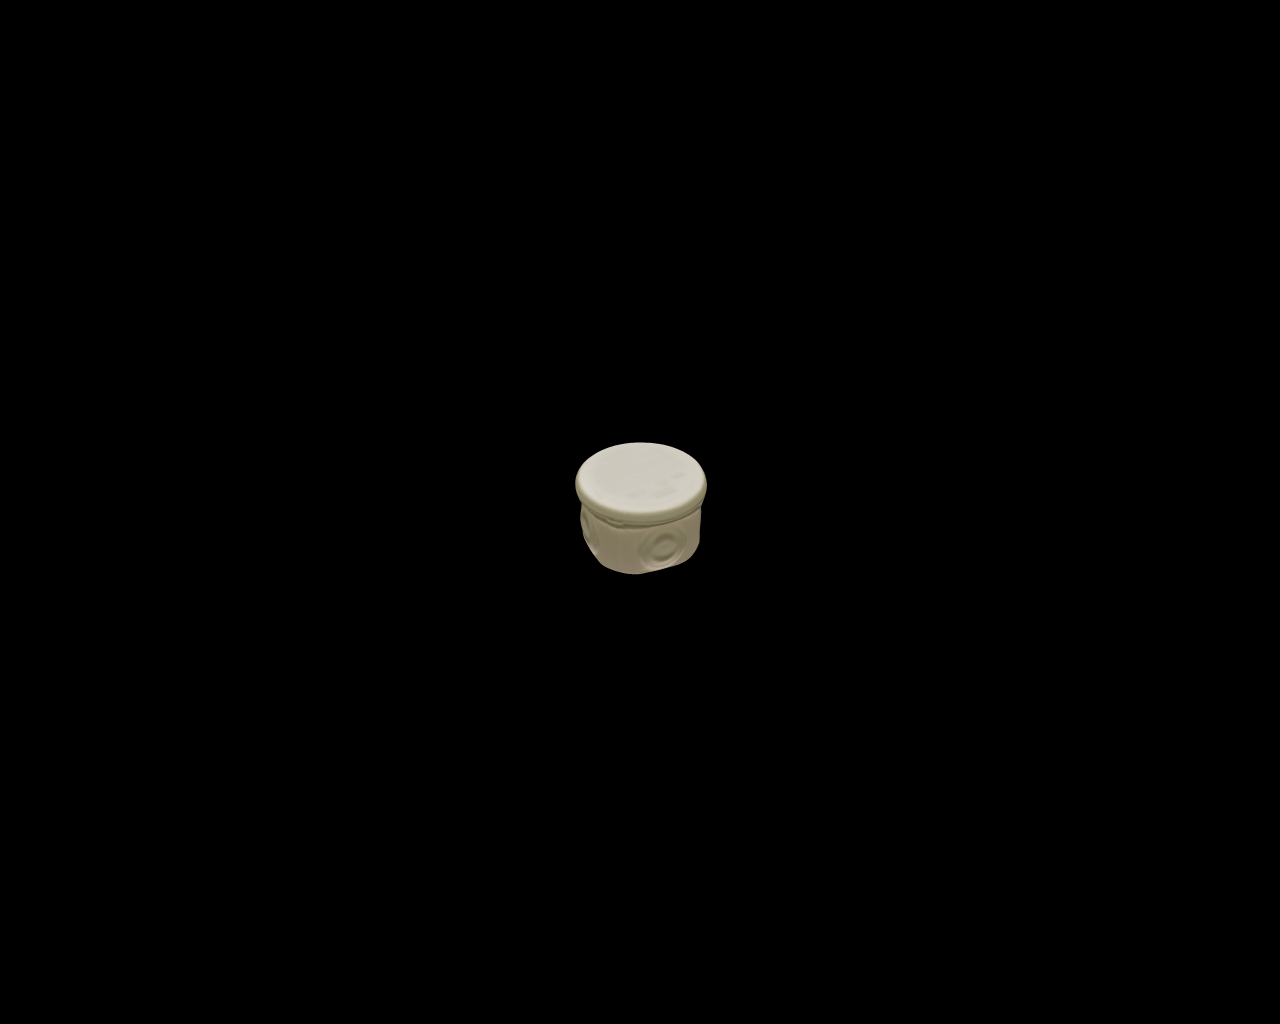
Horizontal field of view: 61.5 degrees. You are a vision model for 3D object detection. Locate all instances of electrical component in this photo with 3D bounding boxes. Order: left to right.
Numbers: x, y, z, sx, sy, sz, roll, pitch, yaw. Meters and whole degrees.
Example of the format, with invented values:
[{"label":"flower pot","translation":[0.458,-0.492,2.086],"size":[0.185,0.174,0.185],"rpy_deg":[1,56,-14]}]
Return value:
[{"label":"electrical component","translation":[0.001,-0.003,0.650],"size":[0.080,0.050,0.080],"rpy_deg":[0,36,0]}]
